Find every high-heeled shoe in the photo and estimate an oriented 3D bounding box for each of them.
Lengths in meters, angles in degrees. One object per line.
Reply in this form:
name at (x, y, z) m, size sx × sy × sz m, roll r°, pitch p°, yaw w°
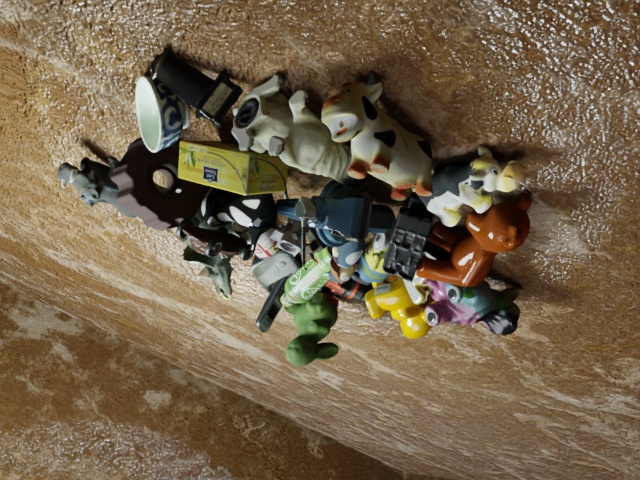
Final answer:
high-heeled shoe at (-0.160, -0.085, 0.998) m, size 0.249 × 0.086 × 0.145 m, roll 46°, pitch 138°, yaw 34°

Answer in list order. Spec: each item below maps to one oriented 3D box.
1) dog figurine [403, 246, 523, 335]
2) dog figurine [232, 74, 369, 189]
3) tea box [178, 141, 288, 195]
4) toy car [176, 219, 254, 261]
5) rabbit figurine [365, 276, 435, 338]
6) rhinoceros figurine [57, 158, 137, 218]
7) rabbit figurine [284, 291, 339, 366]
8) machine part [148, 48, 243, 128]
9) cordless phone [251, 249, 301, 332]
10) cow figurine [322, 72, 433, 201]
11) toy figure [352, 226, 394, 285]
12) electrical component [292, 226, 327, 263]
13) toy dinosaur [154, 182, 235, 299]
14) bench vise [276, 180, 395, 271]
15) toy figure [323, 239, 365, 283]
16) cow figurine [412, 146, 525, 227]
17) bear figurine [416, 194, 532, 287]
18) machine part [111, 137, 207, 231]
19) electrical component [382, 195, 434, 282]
dog figurine at (0.290, 0.101, 1.046) m, size 0.219 × 0.192 × 0.108 m, roll 7°, pitch 128°, yaw -33°
dog figurine at (-0.026, -0.151, 0.835) m, size 0.190 × 0.121 × 0.173 m, roll 26°, pitch -169°, yaw -48°
tea box at (-0.146, -0.124, 0.898) m, size 0.170 × 0.068 × 0.098 m, roll 16°, pitch -163°, yaw 37°
toy car at (-0.201, 0.006, 1.038) m, size 0.089 × 0.053 × 0.202 m, roll 33°, pitch -173°, yaw 17°
rabbit figurine at (0.198, 0.136, 1.158) m, size 0.162 × 0.122 × 0.173 m, roll -18°, pitch 117°, yaw 19°
rhinoceros figurine at (-0.470, -0.115, 1.165) m, size 0.073 × 0.112 × 0.190 m, roll -7°, pitch 149°, yaw 45°
rabbit figurine at (-0.030, 0.228, 1.287) m, size 0.121 × 0.170 × 0.158 m, roll 1°, pitch 142°, yaw 34°
machine part at (-0.191, -0.235, 0.815) m, size 0.139 × 0.084 × 0.039 m, roll 31°, pitch 180°, yaw 0°
cordless phone at (-0.121, 0.111, 1.252) m, size 0.089 × 0.184 × 0.146 m, roll 11°, pitch 151°, yaw 27°
cow figurine at (0.083, -0.145, 0.754) m, size 0.194 × 0.127 × 0.086 m, roll 23°, pitch 156°, yaw -36°
toy figure at (0.127, 0.031, 1.057) m, size 0.089 × 0.082 × 0.180 m, roll 8°, pitch 148°, yaw -15°
electrical component at (-0.002, -0.004, 1.069) m, size 0.078 × 0.102 × 0.045 m, roll 50°, pitch 146°, yaw 0°
toy dinosaur at (-0.293, -0.039, 1.186) m, size 0.192 × 0.131 × 0.404 m, roll -4°, pitch 137°, yaw 39°
bench vise at (0.003, -0.046, 0.915) m, size 0.241 × 0.128 × 0.223 m, roll 13°, pitch -161°, yaw 42°
toy figure at (0.047, 0.035, 1.043) m, size 0.064 × 0.058 × 0.154 m, roll 5°, pitch 134°, yaw -8°
cow figurine at (0.217, -0.089, 0.801) m, size 0.098 × 0.068 × 0.167 m, roll 35°, pitch 148°, yaw -14°
bear figurine at (0.251, -0.002, 0.875) m, size 0.132 × 0.120 × 0.195 m, roll 22°, pitch 151°, yaw 7°
machine part at (-0.292, -0.108, 0.999) m, size 0.056 × 0.179 × 0.179 m, roll -9°, pitch 140°, yaw 41°
electrical component at (0.151, -0.007, 0.910) m, size 0.058 × 0.134 × 0.115 m, roll 17°, pitch -171°, yaw 4°
